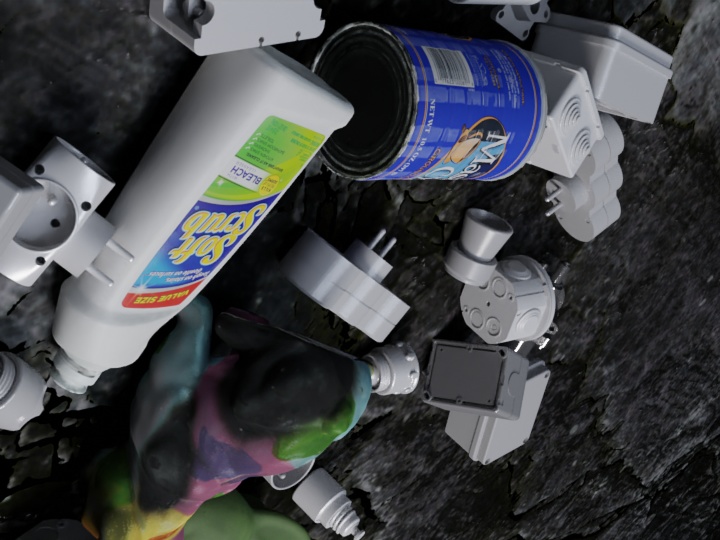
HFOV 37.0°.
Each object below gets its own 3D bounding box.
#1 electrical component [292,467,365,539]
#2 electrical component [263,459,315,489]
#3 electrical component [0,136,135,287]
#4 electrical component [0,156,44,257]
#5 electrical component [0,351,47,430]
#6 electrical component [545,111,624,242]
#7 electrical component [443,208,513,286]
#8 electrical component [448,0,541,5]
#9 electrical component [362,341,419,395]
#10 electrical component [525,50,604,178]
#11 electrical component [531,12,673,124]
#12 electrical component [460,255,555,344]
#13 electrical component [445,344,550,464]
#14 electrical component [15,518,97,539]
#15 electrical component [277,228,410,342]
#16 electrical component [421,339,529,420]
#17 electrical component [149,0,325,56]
[{"bbox_3d":[-0.027,0.218,0.991,0.040,0.078,0.040,-41,159,-20],"label":"electrical component"},{"bbox_3d":[-0.081,0.124,0.840,0.043,0.077,0.079,-43,144,-10],"label":"electrical component"},{"bbox_3d":[-0.168,-0.022,0.618,0.079,0.044,0.077,40,90,-15],"label":"electrical component"},{"bbox_3d":[-0.208,-0.047,0.554,0.047,0.083,0.075,-55,-177,7],"label":"electrical component"},{"bbox_3d":[-0.225,0.069,0.661,0.043,0.043,0.062,-44,143,-8],"label":"electrical component"},{"bbox_3d":[0.196,-0.076,0.981,0.074,0.052,0.138,-36,143,-19],"label":"electrical component"},{"bbox_3d":[0.102,-0.020,0.937,0.045,0.045,0.055,-2,124,-47],"label":"electrical component"},{"bbox_3d":[0.100,-0.224,0.747,0.077,0.043,0.079,-12,130,-41],"label":"electrical component"},{"bbox_3d":[0.018,0.089,0.947,0.062,0.048,0.048,-7,127,-36],"label":"electrical component"},{"bbox_3d":[0.132,-0.122,0.830,0.048,0.100,0.099,-56,147,-14],"label":"electrical component"},{"bbox_3d":[0.194,-0.163,0.872,0.113,0.078,0.057,8,102,-50],"label":"electrical component"},{"bbox_3d":[0.136,0.028,0.989,0.051,0.080,0.080,-8,128,-37],"label":"electrical component"},{"bbox_3d":[0.143,0.137,1.115,0.078,0.057,0.113,-20,135,-36],"label":"electrical component"},{"bbox_3d":[-0.218,0.224,0.781,0.080,0.080,0.051,-9,123,-43],"label":"electrical component"},{"bbox_3d":[0.000,0.000,0.836,0.073,0.052,0.138,-51,145,2],"label":"electrical component"},{"bbox_3d":[0.106,0.104,1.019,0.061,0.096,0.061,28,71,-55],"label":"electrical component"},{"bbox_3d":[-0.069,-0.160,0.609,0.089,0.056,0.050,-19,134,-37],"label":"electrical component"}]
